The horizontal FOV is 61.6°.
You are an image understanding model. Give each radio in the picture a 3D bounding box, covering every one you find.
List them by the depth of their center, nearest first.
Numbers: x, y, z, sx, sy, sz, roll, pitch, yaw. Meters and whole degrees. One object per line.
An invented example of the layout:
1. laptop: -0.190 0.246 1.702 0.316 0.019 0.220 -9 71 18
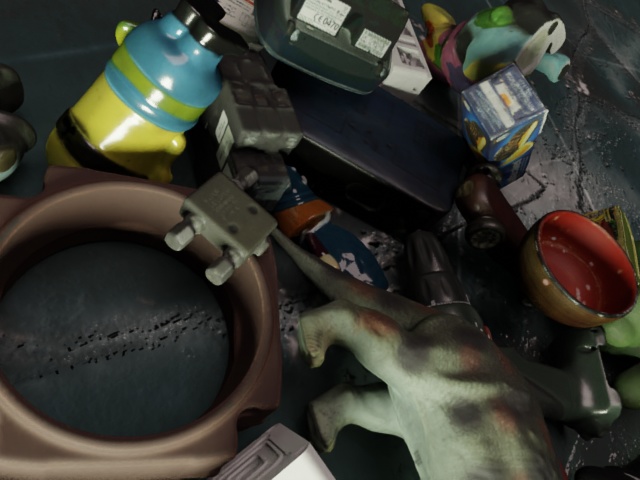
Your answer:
1. radio: 0.039 -0.102 0.573 0.229 0.073 0.131 27 52 -11

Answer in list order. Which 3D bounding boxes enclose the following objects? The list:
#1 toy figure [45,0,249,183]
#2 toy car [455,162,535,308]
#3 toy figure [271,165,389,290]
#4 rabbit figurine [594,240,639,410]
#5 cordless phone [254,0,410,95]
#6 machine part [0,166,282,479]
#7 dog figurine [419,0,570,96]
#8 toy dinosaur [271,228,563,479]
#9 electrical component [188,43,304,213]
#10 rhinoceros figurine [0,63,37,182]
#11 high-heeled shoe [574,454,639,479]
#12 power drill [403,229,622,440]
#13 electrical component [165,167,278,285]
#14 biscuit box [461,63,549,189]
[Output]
1. toy figure: -0.138 -0.105 0.411 0.089 0.180 0.082 15 40 -48
2. toy car: 0.203 0.002 0.586 0.202 0.053 0.089 41 42 -39
3. toy figure: -0.001 -0.002 0.495 0.058 0.064 0.154 -38 78 -7
4. rabbit figurine: 0.366 0.108 0.594 0.170 0.121 0.159 47 34 -19
5. cordless phone: -0.012 -0.231 0.538 0.146 0.088 0.184 11 30 -36
6. machine part: -0.131 0.055 0.369 0.201 0.087 0.201 10 58 -25
7. dog figurine: 0.181 -0.242 0.670 0.219 0.108 0.191 38 6 32
8. toy dinosaur: 0.096 0.140 0.382 0.192 0.131 0.405 -10 67 -18
9. electrical component: -0.071 -0.087 0.472 0.058 0.115 0.134 -6 64 -30
10. rhinoceros figurine: -0.270 -0.053 0.373 0.112 0.073 0.190 25 53 -1
11. high-heeled shoe: 0.334 0.212 0.521 0.248 0.086 0.145 34 67 -28
12. power drill: 0.180 0.105 0.517 0.207 0.086 0.232 16 56 -25
13. electrical component: -0.062 -0.014 0.381 0.063 0.021 0.094 40 48 -2
14. biscuit box: 0.197 -0.111 0.596 0.063 0.059 0.202 64 8 18
